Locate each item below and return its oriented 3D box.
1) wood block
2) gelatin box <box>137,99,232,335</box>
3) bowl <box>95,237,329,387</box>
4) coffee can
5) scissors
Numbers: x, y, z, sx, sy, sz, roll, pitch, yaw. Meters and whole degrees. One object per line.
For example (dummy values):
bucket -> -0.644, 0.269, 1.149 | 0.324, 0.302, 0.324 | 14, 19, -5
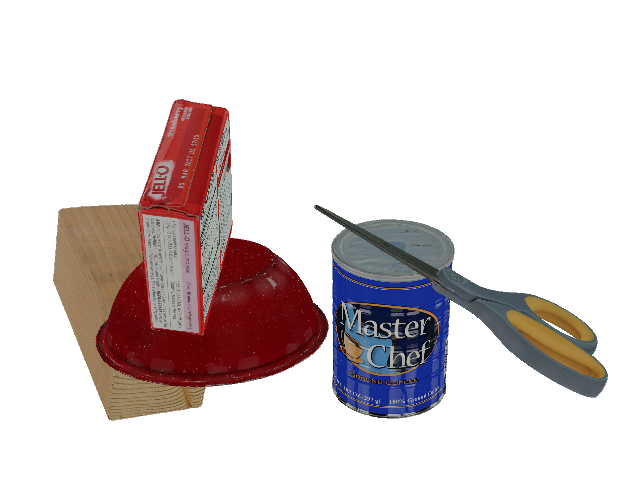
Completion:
wood block -> -0.179, 0.059, 0.992 | 0.090, 0.091, 0.206 | -4, 35, -27
gelatin box -> -0.064, -0.010, 0.511 | 0.030, 0.073, 0.089 | 7, -42, 3
bowl -> -0.075, 0.039, 0.735 | 0.162, 0.055, 0.162 | -1, 21, 0
coffee can -> 0.061, 0.066, 0.920 | 0.103, 0.140, 0.103 | 0, 27, 0
scissors -> 0.095, 0.028, 0.667 | 0.202, 0.016, 0.096 | 36, 24, 20
